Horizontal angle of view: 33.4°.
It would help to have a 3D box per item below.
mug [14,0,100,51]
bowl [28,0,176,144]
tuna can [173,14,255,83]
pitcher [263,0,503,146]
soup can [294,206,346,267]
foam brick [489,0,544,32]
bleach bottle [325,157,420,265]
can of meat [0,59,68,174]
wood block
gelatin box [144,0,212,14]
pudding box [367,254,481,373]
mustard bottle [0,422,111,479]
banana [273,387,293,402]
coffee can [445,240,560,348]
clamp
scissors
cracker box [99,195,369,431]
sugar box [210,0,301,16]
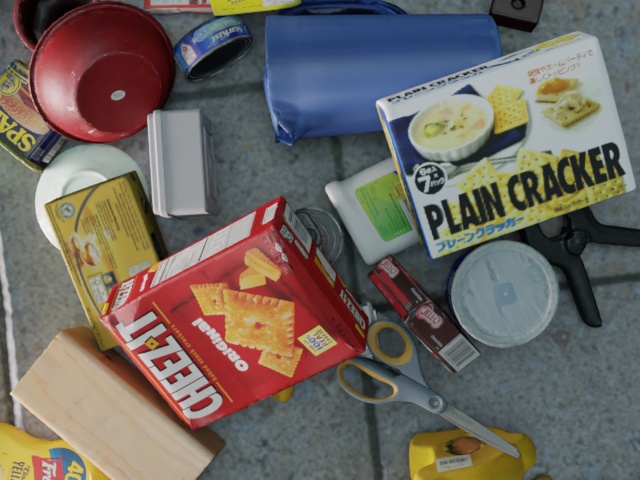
[{"bbox_3d":[-0.279,-0.246,1.157,0.093,0.081,0.117,-32,87,3],"label":"mug"},{"bbox_3d":[-0.218,-0.164,1.116,0.161,0.055,0.162,-15,126,-22],"label":"bowl"},{"bbox_3d":[-0.114,-0.206,1.142,0.086,0.086,0.034,-32,85,3],"label":"tuna can"},{"bbox_3d":[0.062,-0.183,1.116,0.243,0.145,0.149,-4,100,0],"label":"pitcher"},{"bbox_3d":[-0.007,0.001,1.121,0.068,0.102,0.068,0,89,4],"label":"soup can"},{"bbox_3d":[0.214,-0.268,1.137,0.053,0.051,0.078,13,89,4],"label":"foam brick"},{"bbox_3d":[0.138,-0.072,1.133,0.251,0.068,0.102,-29,91,1],"label":"bleach bottle"},{"bbox_3d":[-0.321,-0.137,1.171,0.102,0.057,0.084,39,89,4],"label":"can of meat"},{"bbox_3d":[-0.211,0.191,1.137,0.206,0.091,0.090,39,91,4],"label":"wood block"},{"bbox_3d":[-0.148,-0.288,1.174,0.089,0.030,0.073,0,87,4],"label":"gelatin box"},{"bbox_3d":[0.106,0.076,1.092,0.039,0.090,0.113,-40,129,3],"label":"pudding box"},{"bbox_3d":[-0.289,0.262,1.157,0.191,0.058,0.096,12,84,4],"label":"mustard bottle"},{"bbox_3d":[-0.074,0.080,1.159,0.070,0.037,0.198,-39,85,20],"label":"banana"},{"bbox_3d":[0.181,0.053,1.087,0.103,0.140,0.103,0,89,4],"label":"coffee can"},{"bbox_3d":[0.265,0.012,1.122,0.171,0.039,0.120,28,87,-8],"label":"clamp"},{"bbox_3d":[0.115,0.144,1.074,0.202,0.016,0.096,15,84,13],"label":"scissors"},{"bbox_3d":[-0.083,0.078,1.059,0.214,0.072,0.164,-27,112,19],"label":"cracker box"},{"bbox_3d":[-0.071,-0.321,1.126,0.093,0.048,0.176,-6,63,4],"label":"sugar box"}]
